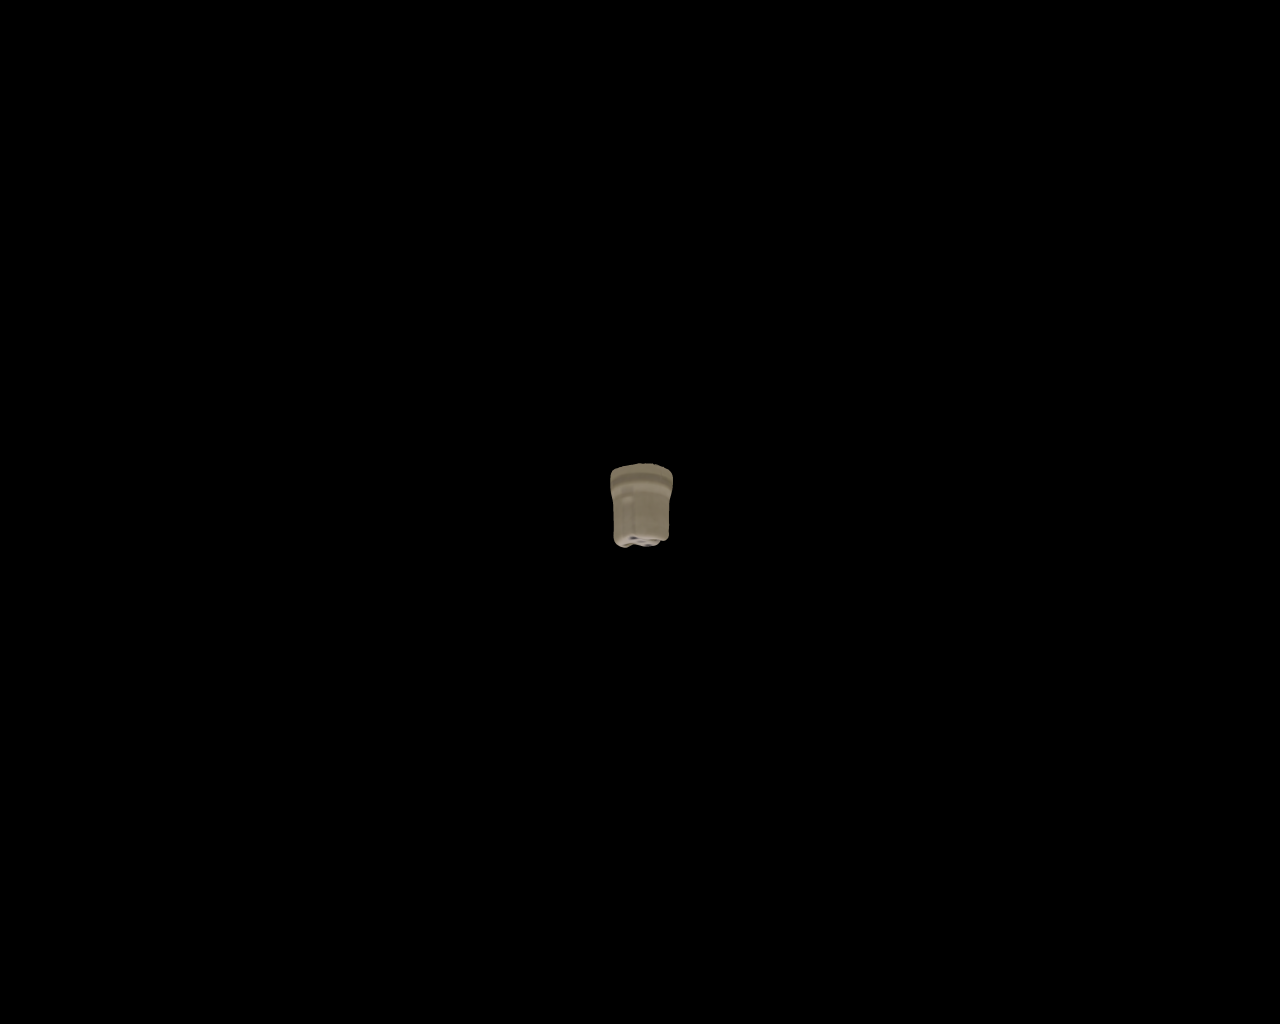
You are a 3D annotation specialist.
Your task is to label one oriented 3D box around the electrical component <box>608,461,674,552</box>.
[{"bbox_3d":[0.001,-0.003,0.650,0.040,0.046,0.040,0,-21,0],"label":"electrical component"}]
